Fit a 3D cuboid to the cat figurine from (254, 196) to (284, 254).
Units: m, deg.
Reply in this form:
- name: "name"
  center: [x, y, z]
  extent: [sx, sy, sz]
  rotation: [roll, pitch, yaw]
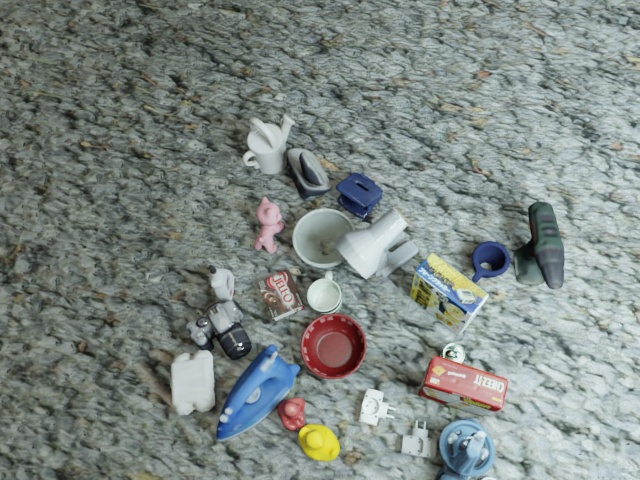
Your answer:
- name: "cat figurine"
  center: [-0.140, -0.044, 1.512]
  extent: [0.067, 0.118, 0.128]
  rotation: [11, 70, 10]

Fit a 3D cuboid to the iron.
- name: "iron"
  center: [-0.167, 0.363, 1.339]
  extent: [0.118, 0.141, 0.258]
  rotation: [36, 75, 17]

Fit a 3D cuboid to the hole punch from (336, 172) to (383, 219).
- name: "hole punch"
  center: [0.105, -0.131, 1.541]
  extent: [0.108, 0.091, 0.101]
  rotation: [36, 75, 17]

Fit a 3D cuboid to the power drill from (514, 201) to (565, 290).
- name: "power drill"
  center: [0.529, 0.035, 1.376]
  extent: [0.075, 0.208, 0.229]
  rotation: [-1, 68, 5]

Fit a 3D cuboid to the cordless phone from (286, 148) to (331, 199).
- name: "cordless phone"
  center: [-0.038, -0.206, 1.532]
  extent: [0.094, 0.185, 0.147]
  rotation: [-28, 69, -6]

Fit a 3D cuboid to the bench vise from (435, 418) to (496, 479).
- name: "bench vise"
  center: [0.312, 0.478, 1.211]
  extent: [0.121, 0.220, 0.207]
  rotation: [7, 69, 8]

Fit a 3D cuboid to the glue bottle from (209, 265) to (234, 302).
- name: "glue bottle"
  center: [-0.252, 0.098, 1.435]
  extent: [0.037, 0.173, 0.078]
  rotation: [-3, 68, 4]

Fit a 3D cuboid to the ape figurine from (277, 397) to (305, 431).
- name: "ape figurine"
  center: [-0.066, 0.403, 1.342]
  extent: [0.076, 0.092, 0.078]
  rotation: [34, 75, 16]

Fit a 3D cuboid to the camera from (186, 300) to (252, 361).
- name: "camera"
  center: [-0.242, 0.234, 1.419]
  extent: [0.143, 0.101, 0.136]
  rotation: [-32, 69, -8]

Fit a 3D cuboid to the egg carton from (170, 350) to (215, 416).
- name: "egg carton"
  center: [-0.309, 0.348, 1.396]
  extent: [0.107, 0.069, 0.150]
  rotation: [-9, 68, 1]

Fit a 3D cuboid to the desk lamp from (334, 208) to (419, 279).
- name: "desk lamp"
  center: [0.141, 0.014, 1.414]
  extent: [0.203, 0.214, 0.117]
  rotation: [-37, 70, -10]

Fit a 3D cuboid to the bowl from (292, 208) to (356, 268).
- name: "bowl"
  center: [0.014, 0.005, 1.503]
  extent: [0.167, 0.075, 0.167]
  rotation: [-2, 68, 4]

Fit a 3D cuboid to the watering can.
- name: "watering can"
  center: [-0.143, -0.275, 1.564]
  extent: [0.100, 0.194, 0.173]
  rotation: [22, 72, 13]

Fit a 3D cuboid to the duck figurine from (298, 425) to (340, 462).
- name: "duck figurine"
  center: [-0.005, 0.465, 1.315]
  extent: [0.104, 0.086, 0.077]
  rotation: [30, 74, 15]

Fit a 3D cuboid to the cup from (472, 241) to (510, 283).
- name: "cup"
  center: [0.413, 0.070, 1.433]
  extent: [0.091, 0.095, 0.118]
  rotation: [36, 75, 17]
